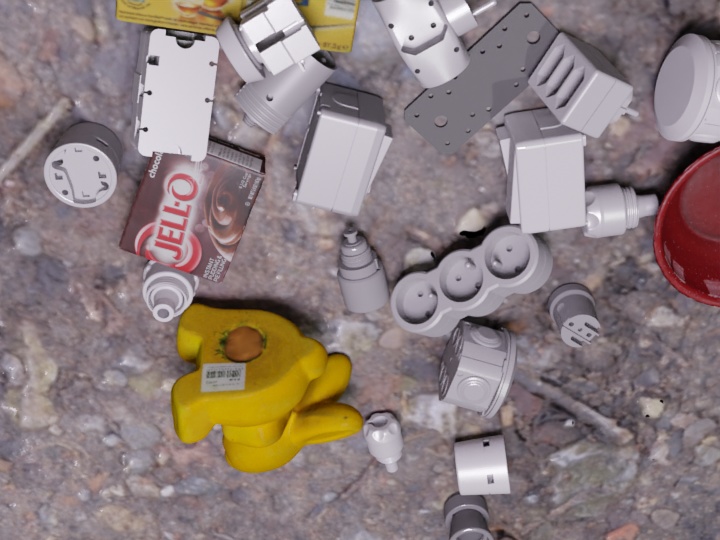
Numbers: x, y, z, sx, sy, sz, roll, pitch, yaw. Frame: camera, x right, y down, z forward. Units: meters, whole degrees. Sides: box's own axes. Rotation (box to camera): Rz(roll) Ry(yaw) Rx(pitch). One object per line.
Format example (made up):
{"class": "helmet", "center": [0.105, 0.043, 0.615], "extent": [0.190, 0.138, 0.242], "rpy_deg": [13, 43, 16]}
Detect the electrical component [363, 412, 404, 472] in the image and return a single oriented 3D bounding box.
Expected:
{"class": "electrical component", "center": [0.025, 0.165, 1.014], "extent": [0.035, 0.035, 0.061], "rpy_deg": [-12, 123, 5]}

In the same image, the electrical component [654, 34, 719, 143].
{"class": "electrical component", "center": [0.261, -0.135, 0.814], "extent": [0.051, 0.080, 0.080], "rpy_deg": [6, 121, -12]}

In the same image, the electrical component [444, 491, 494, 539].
{"class": "electrical component", "center": [0.106, 0.250, 1.057], "extent": [0.045, 0.055, 0.045], "rpy_deg": [-1, 121, -2]}

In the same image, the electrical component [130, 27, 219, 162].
{"class": "electrical component", "center": [-0.138, -0.130, 0.791], "extent": [0.050, 0.056, 0.089], "rpy_deg": [4, 103, -21]}

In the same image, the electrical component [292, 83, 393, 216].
{"class": "electrical component", "center": [-0.015, -0.087, 0.842], "extent": [0.061, 0.061, 0.096], "rpy_deg": [13, 120, -10]}

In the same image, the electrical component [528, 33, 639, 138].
{"class": "electrical component", "center": [0.181, -0.135, 0.820], "extent": [0.077, 0.065, 0.047], "rpy_deg": [16, 121, -30]}

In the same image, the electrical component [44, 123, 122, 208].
{"class": "electrical component", "center": [-0.215, -0.084, 0.844], "extent": [0.055, 0.047, 0.055], "rpy_deg": [-1, 121, -2]}

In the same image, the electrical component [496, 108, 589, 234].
{"class": "electrical component", "center": [0.145, -0.073, 0.856], "extent": [0.061, 0.061, 0.096], "rpy_deg": [-8, 122, 2]}

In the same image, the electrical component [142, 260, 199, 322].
{"class": "electrical component", "center": [-0.161, 0.019, 0.901], "extent": [0.048, 0.062, 0.048], "rpy_deg": [-1, 122, -1]}

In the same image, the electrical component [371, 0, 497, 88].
{"class": "electrical component", "center": [0.061, -0.187, 0.795], "extent": [0.079, 0.043, 0.077], "rpy_deg": [-27, 119, 13]}

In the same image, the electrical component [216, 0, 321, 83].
{"class": "electrical component", "center": [-0.063, -0.158, 0.727], "extent": [0.055, 0.048, 0.066], "rpy_deg": [-30, 119, 7]}

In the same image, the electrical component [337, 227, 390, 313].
{"class": "electrical component", "center": [0.000, 0.000, 0.908], "extent": [0.040, 0.040, 0.078], "rpy_deg": [-11, 121, 5]}

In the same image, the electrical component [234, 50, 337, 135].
{"class": "electrical component", "center": [-0.060, -0.139, 0.819], "extent": [0.043, 0.043, 0.081], "rpy_deg": [37, 114, -22]}

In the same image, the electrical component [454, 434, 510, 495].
{"class": "electrical component", "center": [0.116, 0.186, 1.019], "extent": [0.047, 0.055, 0.055], "rpy_deg": [-7, 122, 6]}

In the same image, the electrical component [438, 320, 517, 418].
{"class": "electrical component", "center": [0.103, 0.086, 0.943], "extent": [0.051, 0.080, 0.080], "rpy_deg": [16, 120, -6]}

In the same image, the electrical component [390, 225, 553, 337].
{"class": "electrical component", "center": [0.100, 0.014, 0.914], "extent": [0.138, 0.052, 0.074], "rpy_deg": [-28, 159, 21]}

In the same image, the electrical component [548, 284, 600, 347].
{"class": "electrical component", "center": [0.188, 0.040, 0.937], "extent": [0.040, 0.046, 0.040], "rpy_deg": [-1, 121, -2]}

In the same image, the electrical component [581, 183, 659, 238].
{"class": "electrical component", "center": [0.213, -0.050, 0.884], "extent": [0.062, 0.043, 0.043], "rpy_deg": [-7, 121, 1]}
